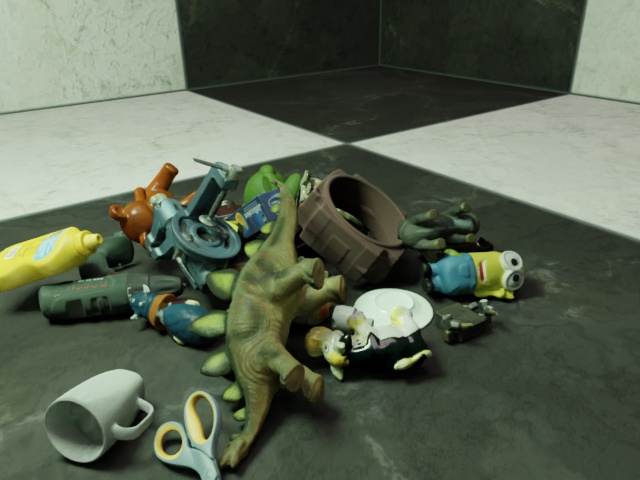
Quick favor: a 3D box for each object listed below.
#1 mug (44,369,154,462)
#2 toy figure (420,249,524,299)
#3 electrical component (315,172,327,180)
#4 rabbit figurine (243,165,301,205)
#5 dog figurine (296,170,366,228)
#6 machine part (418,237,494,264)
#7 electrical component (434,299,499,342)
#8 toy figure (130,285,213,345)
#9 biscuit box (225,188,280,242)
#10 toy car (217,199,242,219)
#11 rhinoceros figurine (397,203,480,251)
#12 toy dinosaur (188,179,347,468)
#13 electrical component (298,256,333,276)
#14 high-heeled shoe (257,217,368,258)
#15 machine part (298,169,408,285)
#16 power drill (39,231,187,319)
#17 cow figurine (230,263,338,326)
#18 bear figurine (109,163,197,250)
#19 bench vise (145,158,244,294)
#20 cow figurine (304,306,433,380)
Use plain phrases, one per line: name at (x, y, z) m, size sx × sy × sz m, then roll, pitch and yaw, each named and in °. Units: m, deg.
mug at (-0.250, 0.201, 0.647) m, size 0.110 × 0.080 × 0.107 m, roll 1°, pitch 16°, yaw 14°
toy figure at (0.263, 0.055, 0.928) m, size 0.180 × 0.082 × 0.089 m, roll -6°, pitch 20°, yaw -1°
electrical component at (0.046, -0.119, 1.305) m, size 0.119 × 0.074 × 0.048 m, roll 8°, pitch 27°, yaw 28°
rabbit figurine at (-0.086, -0.077, 1.167) m, size 0.121 × 0.159 × 0.170 m, roll -3°, pitch 39°, yaw -27°
dog figurine at (0.047, -0.077, 1.216) m, size 0.190 × 0.121 × 0.172 m, roll 8°, pitch 27°, yaw -14°
machine part at (0.264, 0.022, 1.044) m, size 0.139 × 0.039 × 0.084 m, roll -7°, pitch 21°, yaw -8°
electrical component at (0.224, 0.121, 0.830) m, size 0.102 × 0.045 × 0.078 m, roll -12°, pitch 29°, yaw -22°
toy figure at (-0.231, 0.119, 0.837) m, size 0.155 × 0.057 × 0.064 m, roll 17°, pitch 53°, yaw 26°
biscuit box at (-0.122, -0.045, 1.058) m, size 0.059 × 0.062 × 0.203 m, roll -25°, pitch 1°, yaw -31°
toy car at (-0.266, -0.039, 1.176) m, size 0.202 × 0.053 × 0.089 m, roll -11°, pitch 32°, yaw -10°
rhinoceros figurine at (0.222, -0.017, 0.970) m, size 0.190 × 0.073 × 0.112 m, roll -11°, pitch -8°, yaw -39°
toy dinosaur at (-0.072, 0.077, 0.748) m, size 0.199 × 0.104 × 0.471 m, roll -6°, pitch 47°, yaw 26°
electrical component at (-0.001, 0.060, 0.927) m, size 0.063 × 0.094 × 0.021 m, roll 25°, pitch 76°, yaw 44°
high-heeled shoe at (-0.002, -0.003, 1.010) m, size 0.249 × 0.086 × 0.145 m, roll -6°, pitch 12°, yaw -19°
machine part at (0.069, -0.030, 0.998) m, size 0.201 × 0.087 × 0.201 m, roll 39°, pitch 33°, yaw 3°
power drill at (-0.363, 0.064, 0.951) m, size 0.232 × 0.085 × 0.207 m, roll -12°, pitch 35°, yaw -16°
cow figurine at (-0.053, 0.086, 0.878) m, size 0.127 × 0.085 × 0.195 m, roll -19°, pitch 27°, yaw -30°
bear figurine at (-0.312, -0.065, 1.034) m, size 0.132 × 0.120 × 0.196 m, roll -44°, pitch 9°, yaw 4°
bench vise at (-0.198, -0.040, 0.890) m, size 0.129 × 0.240 × 0.224 m, roll 7°, pitch 39°, yaw -40°
cow figurine at (0.066, 0.153, 0.750) m, size 0.167 × 0.068 × 0.098 m, roll -8°, pitch 32°, yaw -12°
